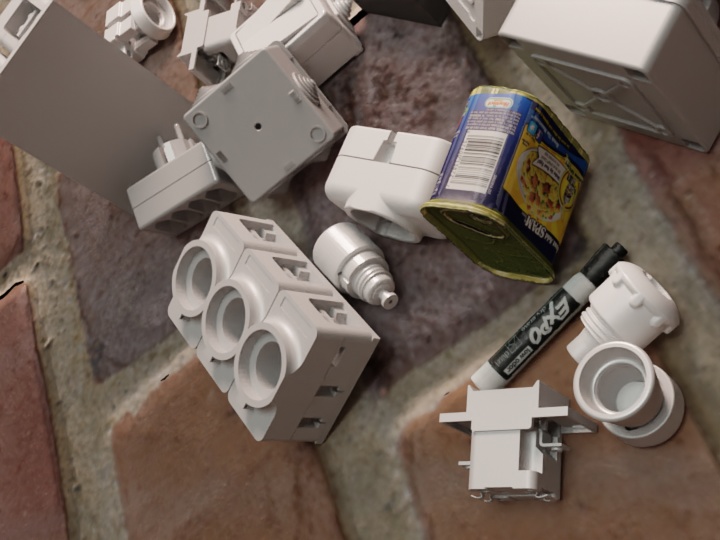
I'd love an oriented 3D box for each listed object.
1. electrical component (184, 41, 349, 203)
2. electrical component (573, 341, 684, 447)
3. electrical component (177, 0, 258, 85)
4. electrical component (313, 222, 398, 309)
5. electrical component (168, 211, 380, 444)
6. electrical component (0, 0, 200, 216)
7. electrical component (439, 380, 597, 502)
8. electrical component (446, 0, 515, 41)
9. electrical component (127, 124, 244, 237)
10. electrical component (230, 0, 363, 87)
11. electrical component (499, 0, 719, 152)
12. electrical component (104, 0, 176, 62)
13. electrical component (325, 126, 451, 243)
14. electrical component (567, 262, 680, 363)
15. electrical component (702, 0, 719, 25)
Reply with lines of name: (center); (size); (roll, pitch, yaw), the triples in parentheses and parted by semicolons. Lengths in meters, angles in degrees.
electrical component: (-0.071, -0.110, 0.806); (0.100, 0.099, 0.048); (-37, 6, 15)
electrical component: (0.147, 0.068, 0.582); (0.045, 0.055, 0.045); (-17, 57, 29)
electrical component: (-0.116, -0.197, 0.919); (0.064, 0.042, 0.081); (-10, 62, 31)
electrical component: (0.000, 0.000, 0.734); (0.040, 0.040, 0.078); (-49, 49, 6)
electrical component: (-0.067, 0.036, 0.734); (0.150, 0.062, 0.089); (46, 117, 41)
electrical component: (-0.219, -0.130, 0.864); (0.105, 0.186, 0.060); (-54, 48, 1)
electrical component: (0.090, 0.100, 0.617); (0.081, 0.042, 0.063); (-9, 66, 34)
electrical component: (0.093, -0.224, 0.728); (0.057, 0.113, 0.078); (-20, 51, -11)
electrical component: (-0.143, -0.080, 0.863); (0.083, 0.047, 0.075); (-29, 72, 22)
electrical component: (-0.048, -0.186, 0.851); (0.096, 0.061, 0.061); (-38, 50, 15)
electrical component: (0.157, -0.127, 0.639); (0.109, 0.109, 0.056); (27, 87, 42)
electrical component: (-0.205, -0.228, 0.999); (0.055, 0.048, 0.066); (-24, 54, 34)
electrical component: (0.026, -0.057, 0.735); (0.095, 0.054, 0.059); (15, 77, 40)
electrical component: (0.146, 0.030, 0.611); (0.062, 0.048, 0.048); (-46, 49, 17)
electrical component: (0.194, -0.167, 0.667); (0.045, 0.055, 0.045); (-17, 59, 29)
